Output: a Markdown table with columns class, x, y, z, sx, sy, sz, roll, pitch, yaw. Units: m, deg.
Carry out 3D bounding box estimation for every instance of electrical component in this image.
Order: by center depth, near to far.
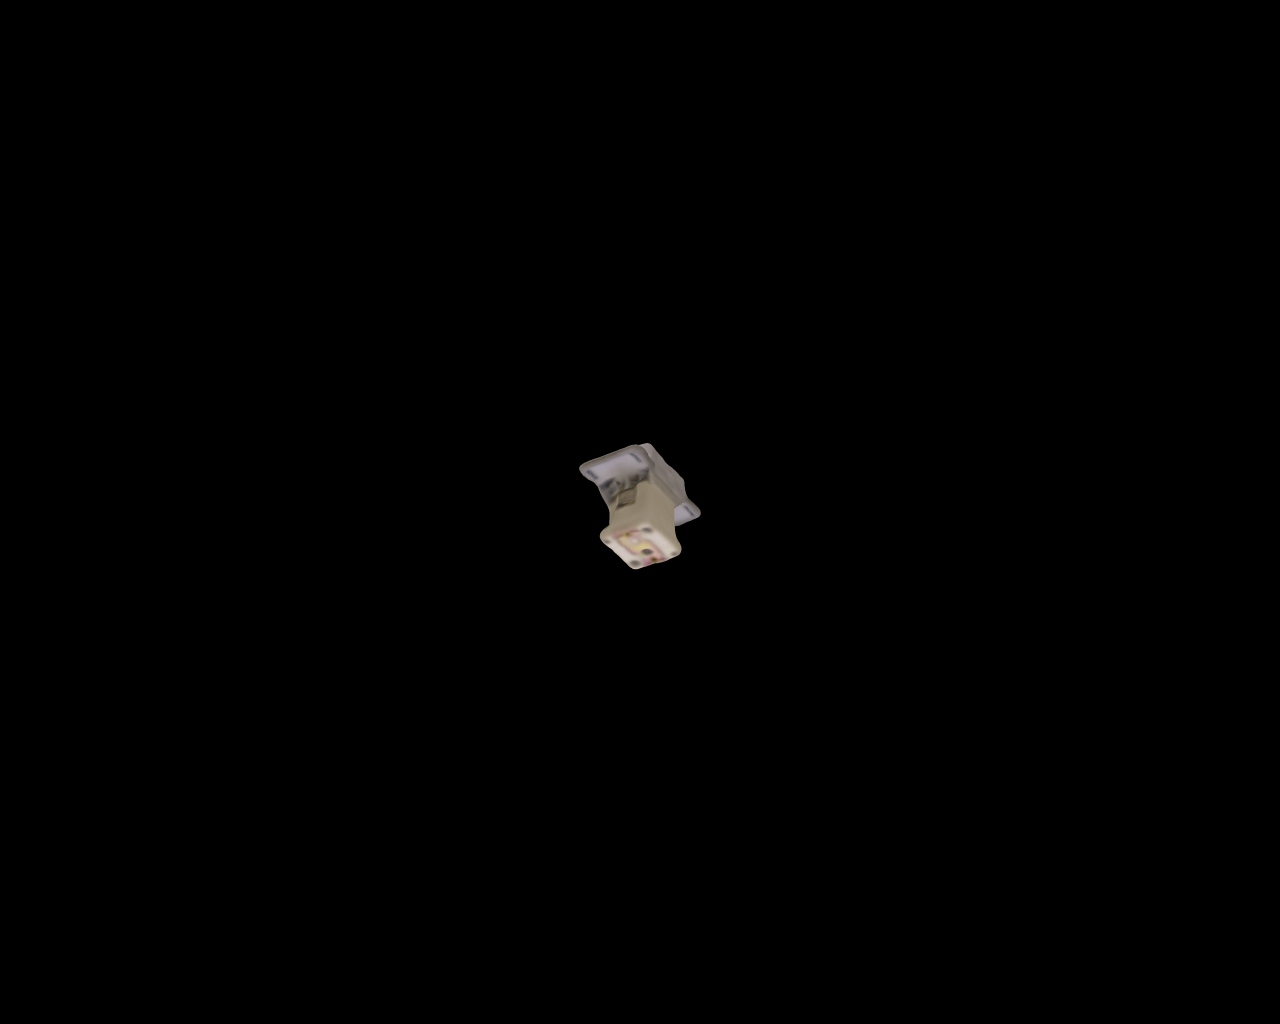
| class | x | y | z | sx | sy | sz | roll | pitch | yaw |
| --- | --- | --- | --- | --- | --- | --- | --- | --- | --- |
| electrical component | 0.001 | -0.003 | 0.650 | 0.042 | 0.064 | 0.081 | -20 | -40 | 25 |
